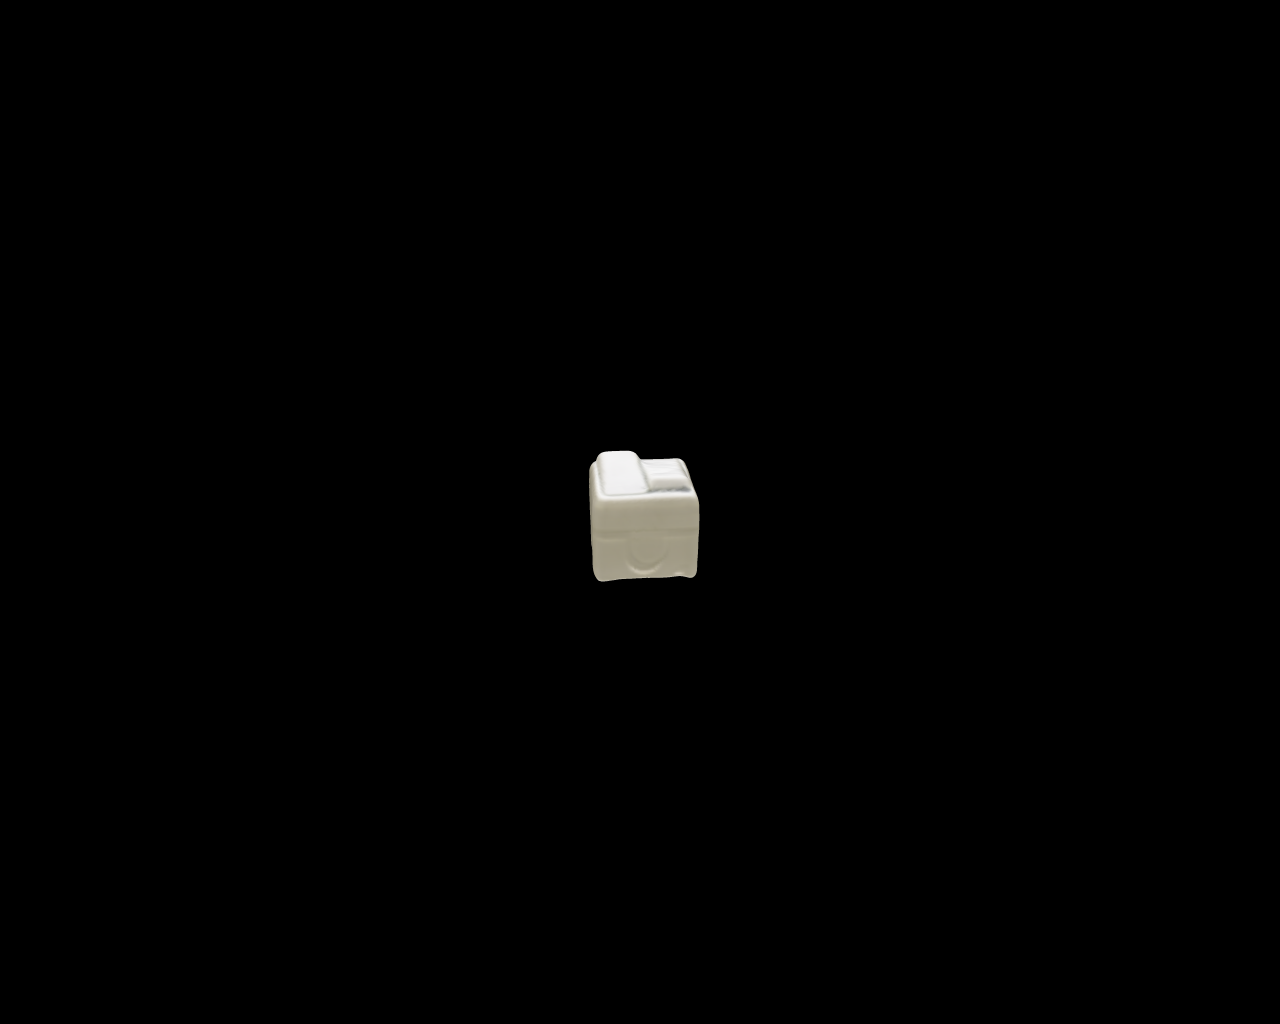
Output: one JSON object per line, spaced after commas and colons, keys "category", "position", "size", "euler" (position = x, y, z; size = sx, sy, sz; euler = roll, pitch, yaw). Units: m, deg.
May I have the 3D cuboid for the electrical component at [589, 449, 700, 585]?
{"category": "electrical component", "position": [0.001, -0.003, 0.650], "size": [0.062, 0.061, 0.096], "euler": [-1, 20, -3]}
